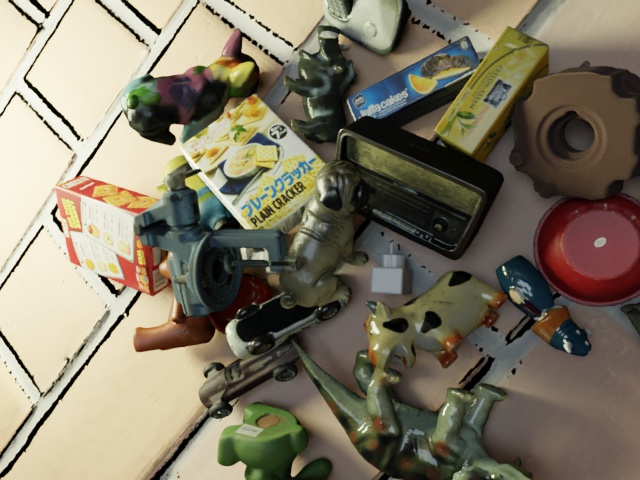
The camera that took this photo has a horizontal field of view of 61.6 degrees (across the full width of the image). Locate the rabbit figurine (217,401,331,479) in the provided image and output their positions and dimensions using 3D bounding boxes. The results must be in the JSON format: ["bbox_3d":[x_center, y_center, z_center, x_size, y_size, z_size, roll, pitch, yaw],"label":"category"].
[{"bbox_3d":[-0.064,0.358,0.841,0.159,0.121,0.170,1,104,16],"label":"rabbit figurine"}]

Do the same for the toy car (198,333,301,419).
[{"bbox_3d":[-0.118,0.213,0.877,0.202,0.053,0.089,-33,46,18],"label":"toy car"}]

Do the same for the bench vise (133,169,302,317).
[{"bbox_3d":[-0.141,0.008,0.769,0.241,0.129,0.223,1,97,23],"label":"bench vise"}]

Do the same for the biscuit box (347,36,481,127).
[{"bbox_3d":[0.145,-0.225,0.817,0.203,0.062,0.059,-24,75,18],"label":"biscuit box"}]

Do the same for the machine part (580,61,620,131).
[{"bbox_3d":[0.416,-0.136,0.690,0.079,0.079,0.243,-44,72,13],"label":"machine part"}]

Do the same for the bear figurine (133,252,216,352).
[{"bbox_3d":[-0.243,0.084,0.911,0.132,0.120,0.195,-12,82,8],"label":"bear figurine"}]

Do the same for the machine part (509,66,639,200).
[{"bbox_3d":[0.330,-0.134,0.687,0.180,0.056,0.179,25,126,40],"label":"machine part"}]

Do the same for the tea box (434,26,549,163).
[{"bbox_3d":[0.243,-0.195,0.755,0.068,0.098,0.169,37,101,22],"label":"tea box"}]

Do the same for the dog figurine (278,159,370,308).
[{"bbox_3d":[-0.004,-0.005,0.766,0.121,0.190,0.172,17,55,17],"label":"dog figurine"}]

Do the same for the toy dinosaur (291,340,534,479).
[{"bbox_3d":[0.126,0.275,0.757,0.405,0.131,0.192,11,89,29],"label":"toy dinosaur"}]

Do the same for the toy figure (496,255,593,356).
[{"bbox_3d":[0.302,0.092,0.725,0.064,0.057,0.154,-30,70,-6],"label":"toy figure"}]

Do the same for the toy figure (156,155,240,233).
[{"bbox_3d":[-0.206,-0.074,0.939,0.089,0.082,0.180,-47,65,-1],"label":"toy figure"}]

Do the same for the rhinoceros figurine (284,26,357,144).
[{"bbox_3d":[0.005,-0.251,0.871,0.112,0.073,0.190,-4,84,23],"label":"rhinoceros figurine"}]

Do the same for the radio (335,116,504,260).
[{"bbox_3d":[0.130,-0.076,0.773,0.230,0.073,0.131,29,134,22],"label":"radio"}]

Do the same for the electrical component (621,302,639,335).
[{"bbox_3d":[0.445,0.119,0.669,0.075,0.047,0.119,-36,74,16],"label":"electrical component"}]

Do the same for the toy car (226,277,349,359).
[{"bbox_3d":[-0.051,0.116,0.844,0.202,0.056,0.074,-27,61,-7],"label":"toy car"}]

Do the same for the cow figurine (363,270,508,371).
[{"bbox_3d":[0.145,0.109,0.738,0.195,0.085,0.127,-34,54,-22],"label":"cow figurine"}]

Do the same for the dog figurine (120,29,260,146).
[{"bbox_3d":[-0.207,-0.261,0.909,0.219,0.191,0.108,-36,66,32],"label":"dog figurine"}]

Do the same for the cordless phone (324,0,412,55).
[{"bbox_3d":[0.055,-0.371,0.802,0.147,0.184,0.088,37,95,21],"label":"cordless phone"}]
